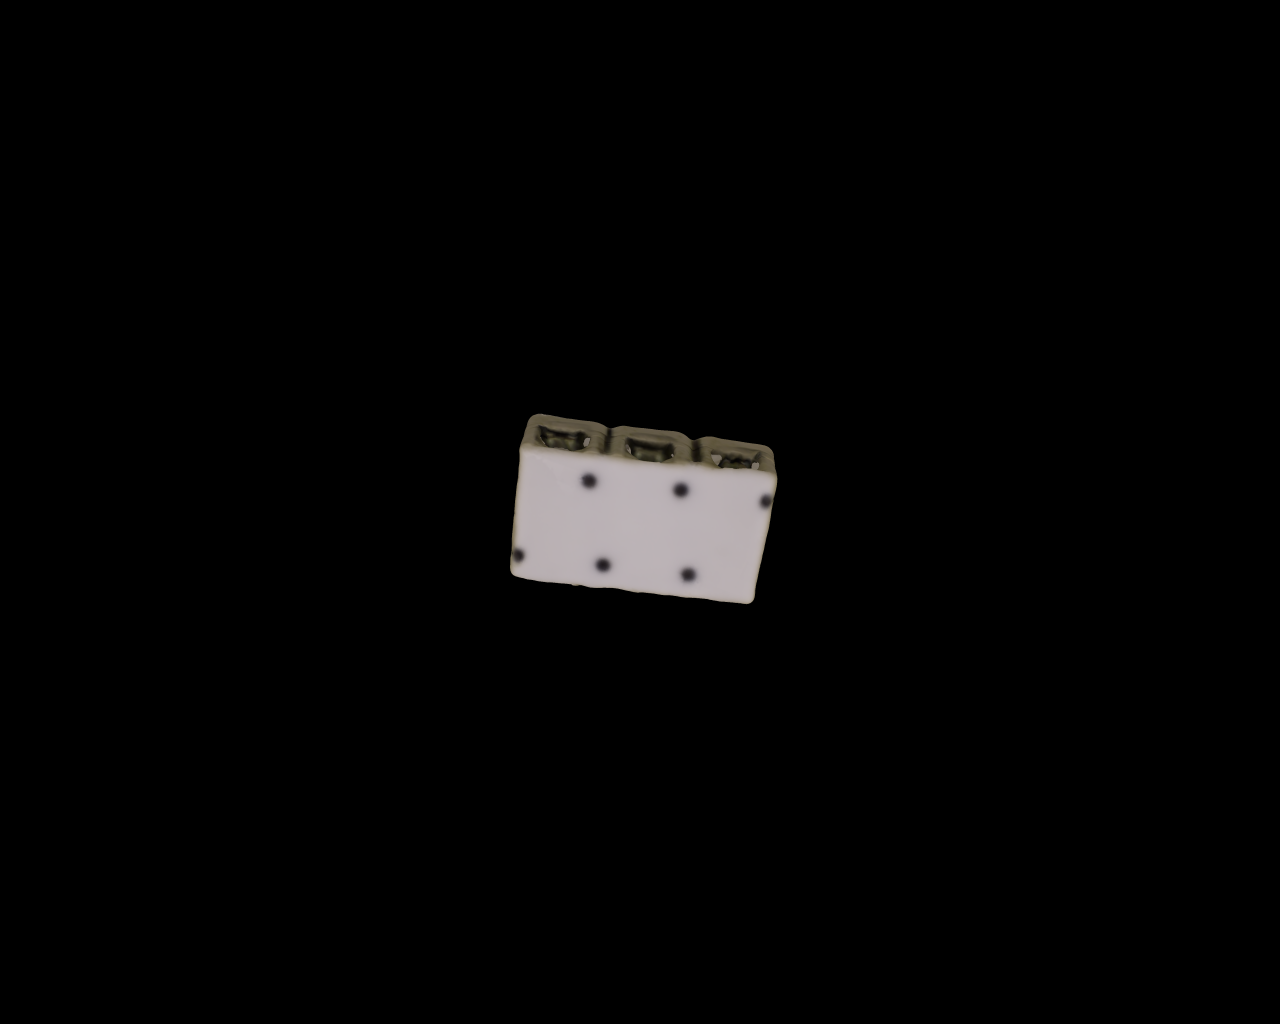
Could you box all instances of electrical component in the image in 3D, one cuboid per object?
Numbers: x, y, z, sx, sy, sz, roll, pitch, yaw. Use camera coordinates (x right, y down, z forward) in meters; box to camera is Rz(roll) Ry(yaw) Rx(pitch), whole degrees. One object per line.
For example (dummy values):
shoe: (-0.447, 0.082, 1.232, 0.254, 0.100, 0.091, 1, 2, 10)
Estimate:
electrical component: (0.001, -0.003, 0.650, 0.150, 0.089, 0.062, 8, 24, -3)
